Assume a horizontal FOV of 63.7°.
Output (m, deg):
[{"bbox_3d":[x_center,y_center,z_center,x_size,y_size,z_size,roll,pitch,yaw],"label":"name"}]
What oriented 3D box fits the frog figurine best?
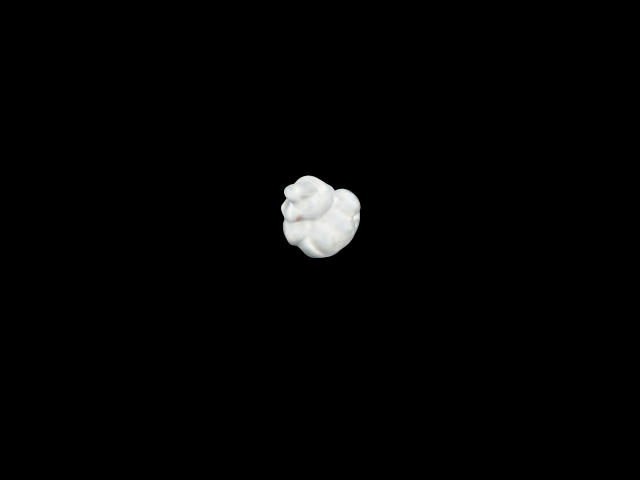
[{"bbox_3d":[0.003,-0.043,0.850,0.138,0.124,0.157,-19,-18,-6],"label":"frog figurine"}]
